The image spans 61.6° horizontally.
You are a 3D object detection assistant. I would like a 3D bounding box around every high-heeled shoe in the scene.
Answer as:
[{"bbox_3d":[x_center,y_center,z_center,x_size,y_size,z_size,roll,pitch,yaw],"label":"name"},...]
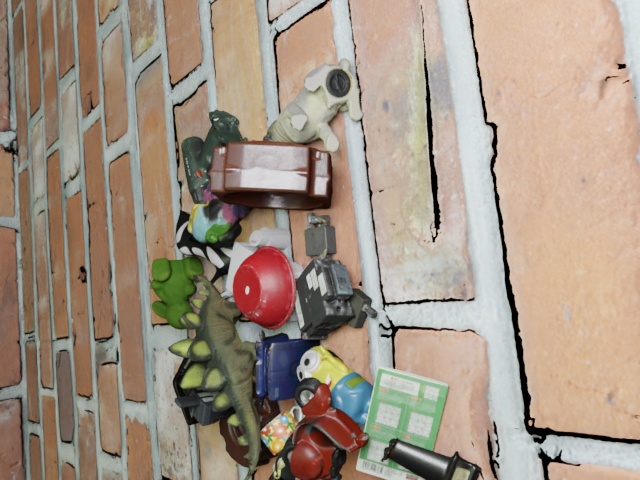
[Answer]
[{"bbox_3d":[-0.255,-0.012,1.239,0.145,0.086,0.249,-50,60,31],"label":"high-heeled shoe"}]

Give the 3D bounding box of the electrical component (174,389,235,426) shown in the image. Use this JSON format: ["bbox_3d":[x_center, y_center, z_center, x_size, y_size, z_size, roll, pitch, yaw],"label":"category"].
[{"bbox_3d":[-0.241,0.345,1.111,0.075,0.119,0.047,20,105,47],"label":"electrical component"}]

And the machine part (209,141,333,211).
[{"bbox_3d":[-0.079,-0.108,0.932,0.202,0.201,0.087,4,84,3],"label":"machine part"}]

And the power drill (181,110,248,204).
[{"bbox_3d":[-0.243,-0.176,1.233,0.207,0.086,0.232,-53,50,42],"label":"power drill"}]

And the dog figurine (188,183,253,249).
[{"bbox_3d":[-0.163,-0.101,1.088,0.219,0.108,0.191,-41,22,39],"label":"dog figurine"}]

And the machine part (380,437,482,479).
[{"bbox_3d":[0.160,0.332,0.788,0.139,0.039,0.084,16,111,19],"label":"machine part"}]

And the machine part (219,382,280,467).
[{"bbox_3d":[-0.153,0.389,1.140,0.179,0.056,0.179,1,92,49],"label":"machine part"}]

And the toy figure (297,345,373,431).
[{"bbox_3d":[0.036,0.253,0.919,0.180,0.089,0.082,31,82,32],"label":"toy figure"}]

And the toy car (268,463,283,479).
[{"bbox_3d":[-0.046,0.517,1.025,0.073,0.056,0.202,-40,60,46],"label":"toy car"}]

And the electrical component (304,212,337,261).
[{"bbox_3d":[-0.002,-0.002,0.985,0.078,0.045,0.102,-1,89,46],"label":"electrical component"}]

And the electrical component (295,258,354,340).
[{"bbox_3d":[0.007,0.100,0.943,0.134,0.058,0.115,-49,47,47],"label":"electrical component"}]

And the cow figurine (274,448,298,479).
[{"bbox_3d":[-0.019,0.370,0.965,0.167,0.098,0.068,-59,45,30],"label":"cow figurine"}]

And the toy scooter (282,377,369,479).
[{"bbox_3d":[0.011,0.317,0.848,0.135,0.075,0.183,21,112,30],"label":"toy scooter"}]

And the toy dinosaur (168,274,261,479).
[{"bbox_3d":[-0.185,0.240,1.072,0.472,0.198,0.105,56,131,33],"label":"toy dinosaur"}]

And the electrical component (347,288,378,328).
[{"bbox_3d":[0.062,0.120,0.929,0.094,0.021,0.063,36,116,47],"label":"electrical component"}]

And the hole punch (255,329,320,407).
[{"bbox_3d":[-0.059,0.234,0.995,0.092,0.115,0.142,3,92,28],"label":"hole punch"}]

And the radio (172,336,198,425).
[{"bbox_3d":[-0.260,0.309,1.244,0.131,0.073,0.229,55,126,32],"label":"radio"}]

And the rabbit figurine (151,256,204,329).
[{"bbox_3d":[-0.362,0.142,1.321,0.159,0.121,0.170,-35,62,49],"label":"rabbit figurine"}]

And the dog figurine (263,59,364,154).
[{"bbox_3d":[-0.022,-0.240,0.982,0.172,0.121,0.191,-53,25,-9],"label":"dog figurine"}]
